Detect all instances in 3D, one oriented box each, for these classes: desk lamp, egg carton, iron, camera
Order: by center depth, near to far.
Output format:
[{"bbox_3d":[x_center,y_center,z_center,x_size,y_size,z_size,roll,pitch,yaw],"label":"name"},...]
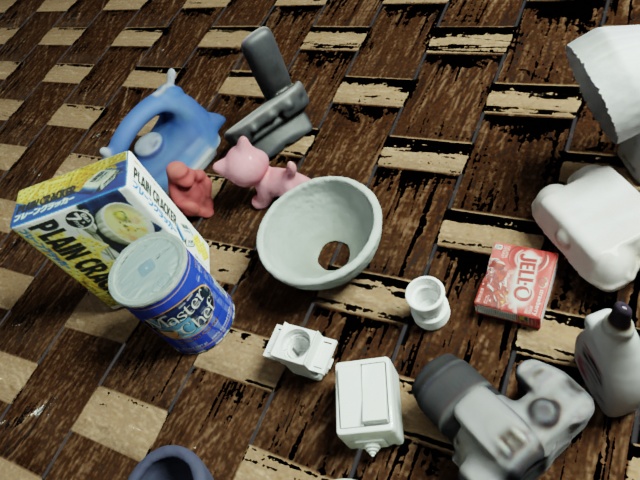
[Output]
[{"bbox_3d":[0.165,0.162,0.555,0.143,0.101,0.136,-39,52,-9],"label":"camera"},{"bbox_3d":[0.380,-0.160,0.628,0.203,0.214,0.118,-18,52,9],"label":"desk lamp"},{"bbox_3d":[0.314,-0.016,0.643,0.107,0.070,0.150,-28,51,0],"label":"egg carton"},{"bbox_3d":[-0.277,-0.145,0.915,0.118,0.142,0.258,25,68,33],"label":"iron"}]

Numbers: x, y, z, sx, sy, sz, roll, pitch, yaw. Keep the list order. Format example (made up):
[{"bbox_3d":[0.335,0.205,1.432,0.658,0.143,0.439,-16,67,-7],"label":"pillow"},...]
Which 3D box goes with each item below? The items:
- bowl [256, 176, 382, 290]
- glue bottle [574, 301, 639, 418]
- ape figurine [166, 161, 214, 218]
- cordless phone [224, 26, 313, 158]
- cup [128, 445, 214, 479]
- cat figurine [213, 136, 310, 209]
[{"bbox_3d":[0.007,0.003,0.745,0.167,0.075,0.167,-10,53,14],"label":"bowl"},{"bbox_3d":[0.263,0.098,0.515,0.037,0.173,0.078,-24,51,4],"label":"glue bottle"},{"bbox_3d":[-0.203,-0.082,0.874,0.075,0.092,0.078,17,64,30],"label":"ape figurine"},{"bbox_3d":[-0.100,-0.223,0.875,0.148,0.185,0.094,-39,52,-9],"label":"cordless phone"},{"bbox_3d":[-0.143,0.283,0.590,0.091,0.095,0.118,-7,54,17],"label":"cup"},{"bbox_3d":[-0.082,-0.098,0.822,0.127,0.118,0.067,9,60,26],"label":"cat figurine"}]
